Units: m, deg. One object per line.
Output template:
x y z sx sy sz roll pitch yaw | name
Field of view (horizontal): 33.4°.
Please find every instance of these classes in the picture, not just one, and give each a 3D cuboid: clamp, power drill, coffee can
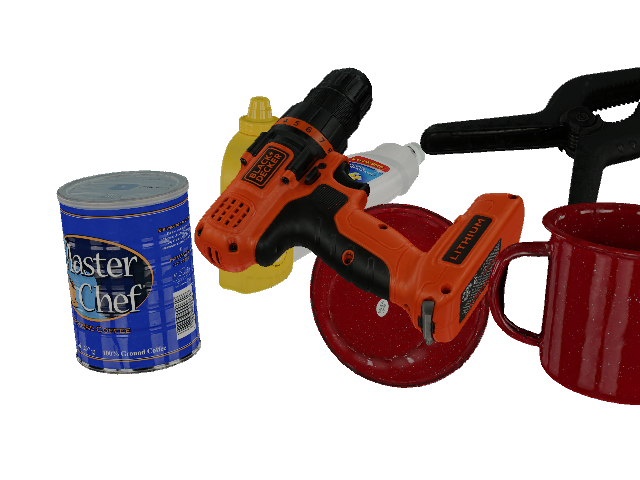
0.208 -0.076 0.841 0.209 0.036 0.165 -26 50 -19 | clamp
0.036 -0.027 0.710 0.188 0.184 0.057 25 -28 24 | power drill
-0.152 0.023 0.858 0.103 0.140 0.103 -3 16 1 | coffee can

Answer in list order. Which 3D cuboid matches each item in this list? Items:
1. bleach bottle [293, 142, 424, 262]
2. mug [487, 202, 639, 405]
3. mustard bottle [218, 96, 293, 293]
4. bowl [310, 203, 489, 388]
0.025 -0.062 1.295 0.250 0.068 0.103 -30 44 -32 | bleach bottle
0.144 0.031 0.546 0.117 0.081 0.093 4 17 4 | mug
-0.063 -0.049 1.074 0.058 0.192 0.096 14 23 31 | mustard bottle
0.058 0.051 0.899 0.162 0.162 0.055 0 6 20 | bowl
